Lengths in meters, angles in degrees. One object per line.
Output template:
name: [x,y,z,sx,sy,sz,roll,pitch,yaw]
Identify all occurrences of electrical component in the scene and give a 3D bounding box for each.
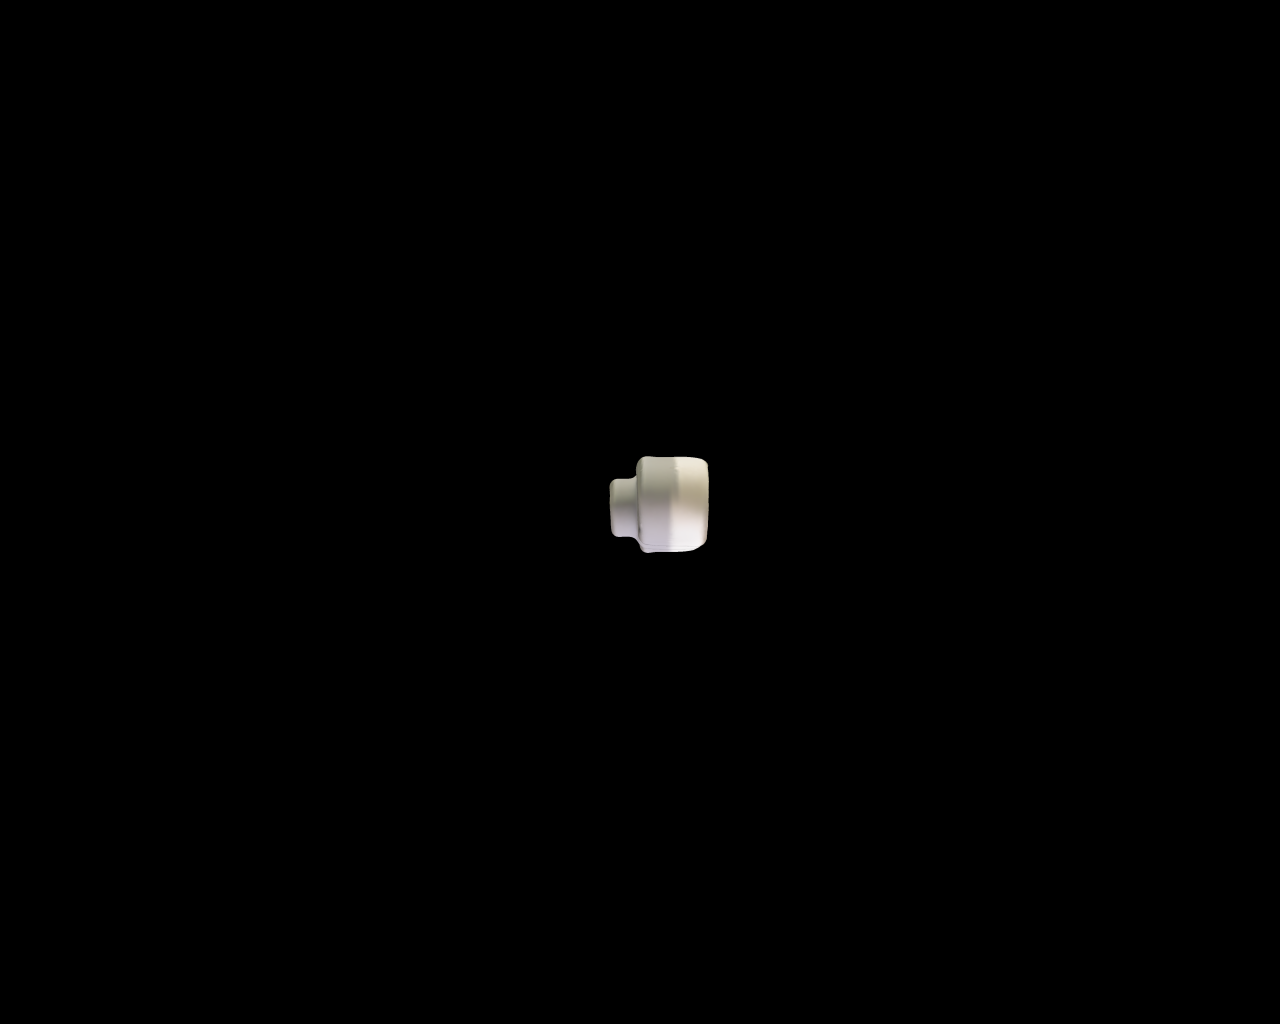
electrical component: [0.001,-0.003,0.650,0.074,0.052,0.138,0,-4,0]
